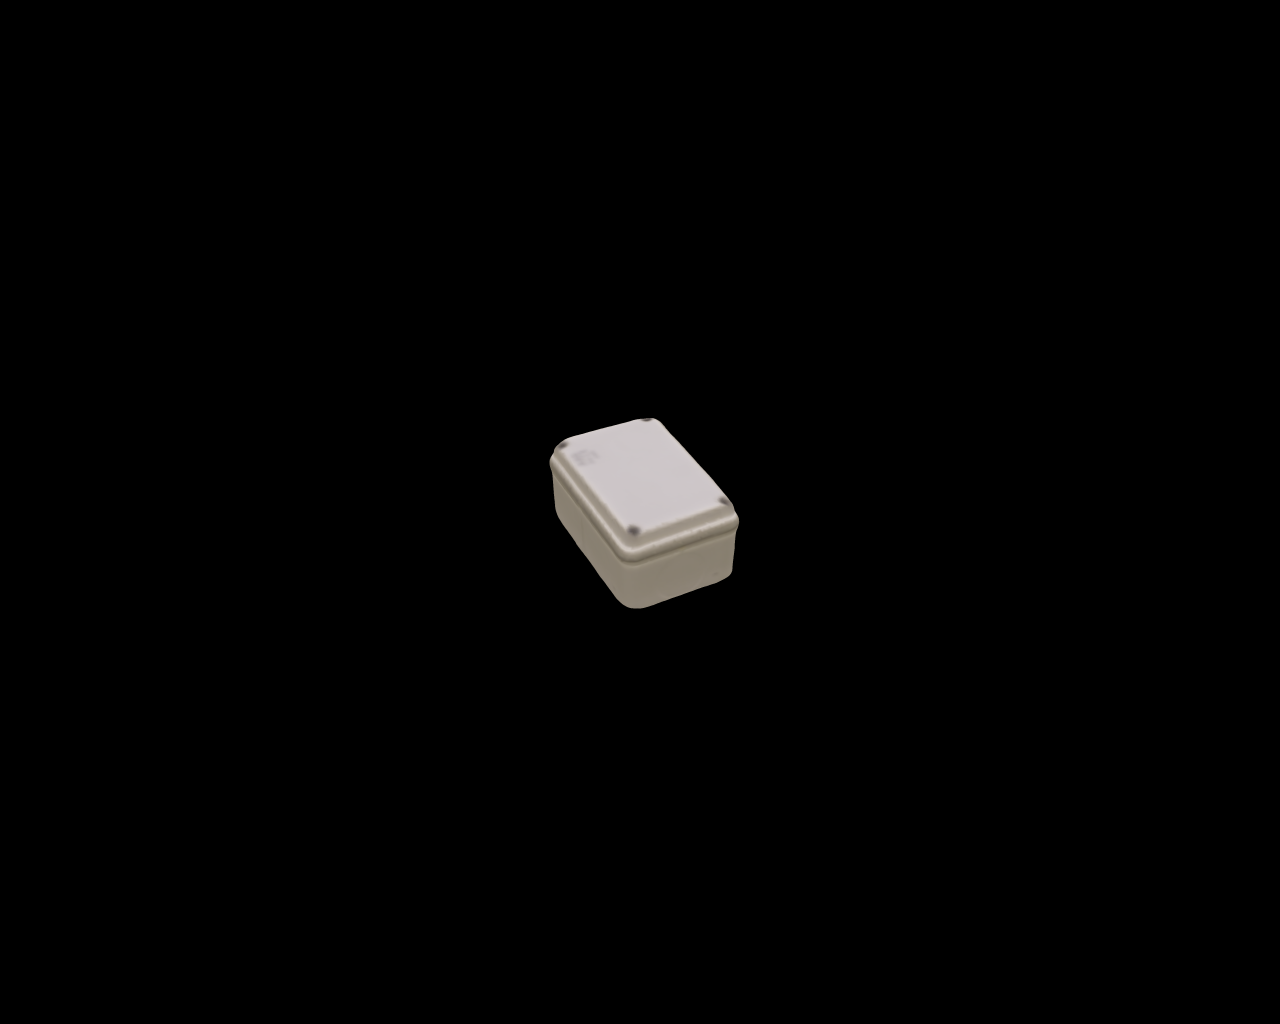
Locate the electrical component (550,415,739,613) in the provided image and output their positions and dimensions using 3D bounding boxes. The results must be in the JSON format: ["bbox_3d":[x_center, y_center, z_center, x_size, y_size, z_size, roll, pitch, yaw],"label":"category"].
[{"bbox_3d":[0.001,-0.003,0.650,0.078,0.057,0.113,-17,41,-21],"label":"electrical component"}]
